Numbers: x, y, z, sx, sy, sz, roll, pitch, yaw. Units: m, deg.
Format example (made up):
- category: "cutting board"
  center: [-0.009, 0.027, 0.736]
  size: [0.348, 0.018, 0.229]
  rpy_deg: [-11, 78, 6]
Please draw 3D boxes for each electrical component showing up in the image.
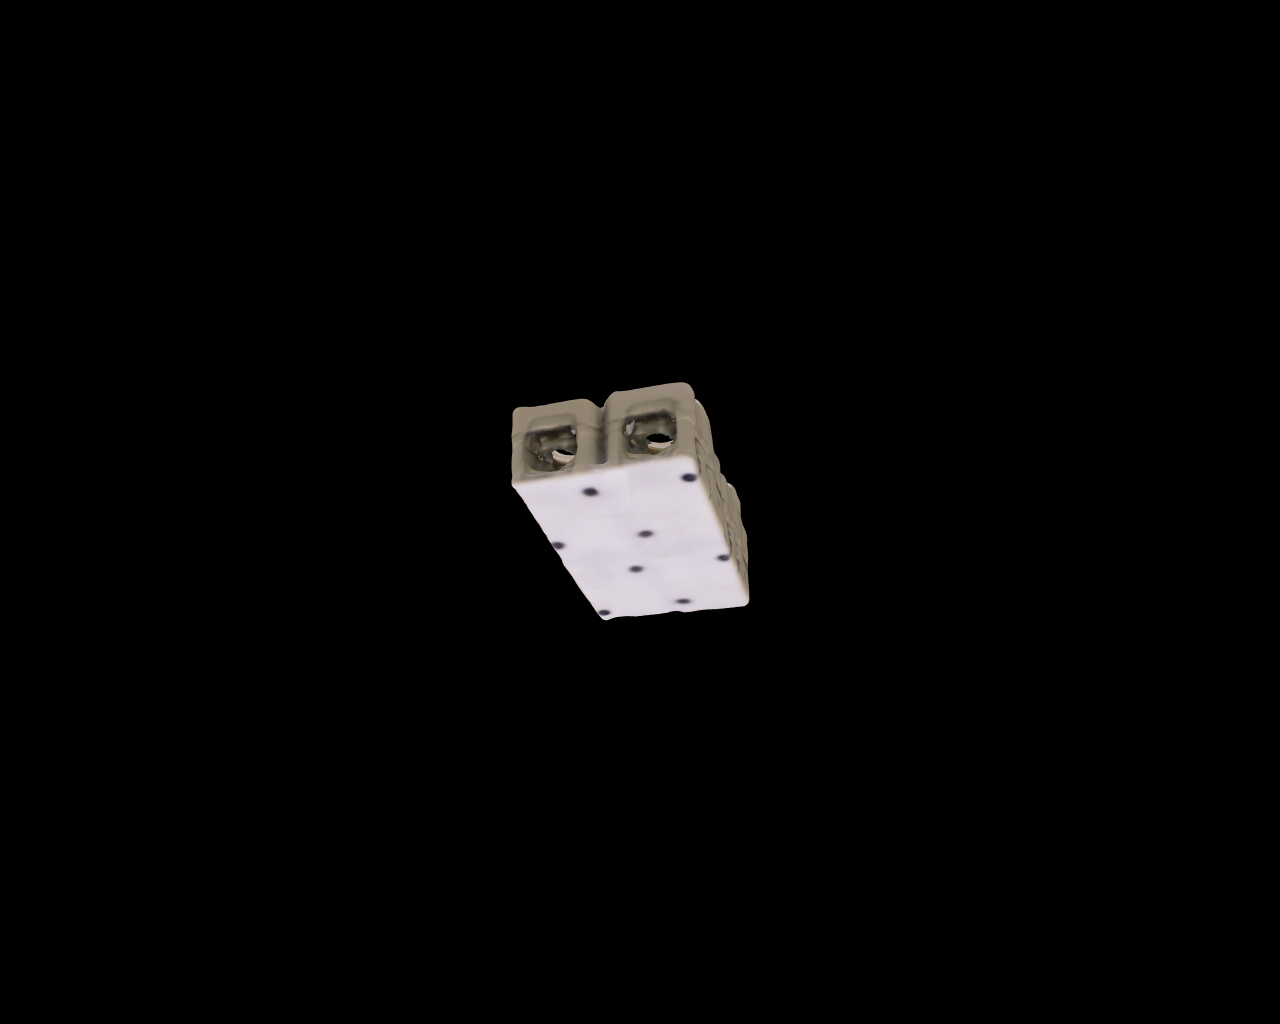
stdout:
- category: "electrical component"
  center: [0.001, -0.003, 0.650]
  size: [0.105, 0.060, 0.186]
  rpy_deg: [-8, -31, 13]
